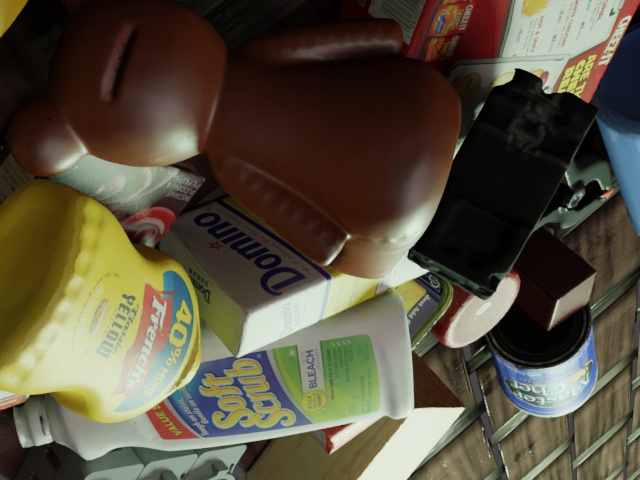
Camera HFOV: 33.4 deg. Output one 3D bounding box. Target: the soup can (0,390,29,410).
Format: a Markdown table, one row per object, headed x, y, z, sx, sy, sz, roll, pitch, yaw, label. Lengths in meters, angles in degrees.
| x | y | z | sx | sy | sz | roll | pitch | yaw | label |
| --- | --- | --- | --- | --- | --- | --- | --- | --- | --- |
| -0.205 | 0.065 | 0.542 | 0.102 | 0.069 | 0.069 | -15 | 139 | -39 | soup can |

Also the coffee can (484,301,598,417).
| x | y | z | sx | sy | sz | roll | pitch | yaw | label |
| --- | --- | --- | --- | --- | --- | --- | --- | --- | --- |
| 0.219 | 0.105 | 1.053 | 0.102 | 0.103 | 0.140 | -40 | 149 | -6 | coffee can |

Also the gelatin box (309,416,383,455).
| x | y | z | sx | sy | sz | roll | pitch | yaw | label |
| --- | --- | --- | --- | --- | --- | --- | --- | --- | --- |
| 0.010 | 0.110 | 0.827 | 0.073 | 0.089 | 0.030 | -31 | 146 | -21 | gelatin box |

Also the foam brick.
| x | y | z | sx | sy | sz | roll | pitch | yaw | label |
| --- | --- | --- | --- | --- | --- | --- | --- | --- | --- |
| 0.203 | 0.033 | 0.973 | 0.053 | 0.078 | 0.051 | -30 | 145 | -22 | foam brick |

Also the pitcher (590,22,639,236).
| x | y | z | sx | sy | sz | roll | pitch | yaw | label |
| --- | --- | --- | --- | --- | --- | --- | --- | --- | --- |
| 0.309 | -0.094 | 0.911 | 0.145 | 0.149 | 0.242 | -32 | 148 | 11 | pitcher |

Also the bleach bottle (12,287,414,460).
| x | y | z | sx | sy | sz | roll | pitch | yaw | label |
| --- | --- | --- | --- | --- | --- | --- | --- | --- | --- |
| -0.068 | 0.095 | 0.692 | 0.250 | 0.068 | 0.102 | -13 | 120 | -11 | bleach bottle |

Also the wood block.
| x | y | z | sx | sy | sz | roll | pitch | yaw | label |
| --- | --- | --- | --- | --- | --- | --- | --- | --- | --- |
| 0.018 | 0.191 | 0.937 | 0.090 | 0.090 | 0.206 | 10 | 121 | -54 | wood block |

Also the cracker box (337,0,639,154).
| x | y | z | sx | sy | sz | roll | pitch | yaw | label |
| --- | --- | --- | --- | --- | --- | --- | --- | --- | --- |
| 0.102 | -0.127 | 0.667 | 0.213 | 0.072 | 0.164 | -19 | 142 | -38 | cracker box |

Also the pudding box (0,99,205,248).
| x | y | z | sx | sy | sz | roll | pitch | yaw | label |
| --- | --- | --- | --- | --- | --- | --- | --- | --- | --- |
| -0.126 | -0.018 | 0.560 | 0.090 | 0.039 | 0.113 | -52 | 149 | 14 | pudding box |

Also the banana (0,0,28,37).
| x | y | z | sx | sy | sz | roll | pitch | yaw | label |
| --- | --- | --- | --- | --- | --- | --- | --- | --- | --- |
| -0.178 | -0.042 | 0.465 | 0.069 | 0.037 | 0.198 | 3 | 124 | -34 | banana |

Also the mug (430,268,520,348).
| x | y | z | sx | sy | sz | roll | pitch | yaw | label |
| --- | --- | --- | --- | --- | --- | --- | --- | --- | --- |
| 0.110 | 0.033 | 0.858 | 0.093 | 0.082 | 0.117 | -51 | 149 | 12 | mug |

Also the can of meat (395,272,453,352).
| x | y | z | sx | sy | sz | roll | pitch | yaw | label |
| --- | --- | --- | --- | --- | --- | --- | --- | --- | --- |
| 0.031 | 0.046 | 0.775 | 0.083 | 0.057 | 0.102 | 36 | 98 | -27 | can of meat |

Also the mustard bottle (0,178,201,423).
| x | y | z | sx | sy | sz | roll | pitch | yaw | label |
| --- | --- | --- | --- | --- | --- | --- | --- | --- | --- |
| -0.110 | 0.045 | 0.556 | 0.096 | 0.058 | 0.191 | -67 | 157 | -11 | mustard bottle |

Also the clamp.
| x | y | z | sx | sy | sz | roll | pitch | yaw | label |
| --- | --- | --- | --- | --- | --- | --- | --- | --- | --- |
| 0.200 | -0.035 | 0.922 | 0.171 | 0.039 | 0.120 | 8 | 123 | -53 | clamp |

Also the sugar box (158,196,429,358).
| x | y | z | sx | sy | sz | roll | pitch | yaw | label |
| --- | --- | --- | --- | --- | --- | --- | --- | --- | --- |
| -0.004 | 0.001 | 0.674 | 0.175 | 0.093 | 0.048 | -21 | 141 | -34 | sugar box |
